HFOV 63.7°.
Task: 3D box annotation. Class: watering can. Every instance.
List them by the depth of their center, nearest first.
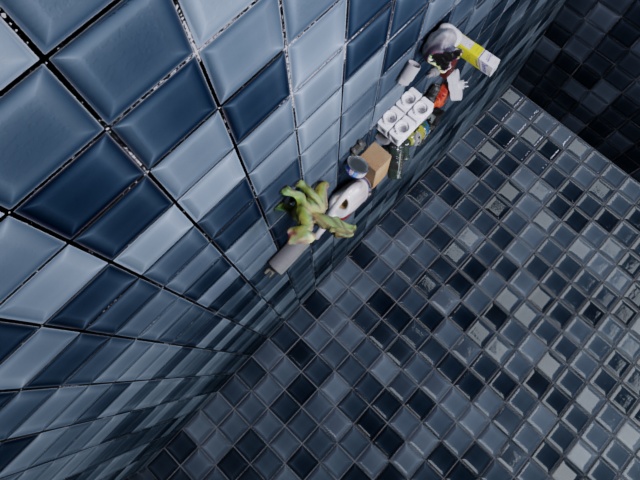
[{"bbox_3d":[0.091,-0.140,2.101,0.228,0.104,0.340,-38,170,-39],"label":"watering can"}]

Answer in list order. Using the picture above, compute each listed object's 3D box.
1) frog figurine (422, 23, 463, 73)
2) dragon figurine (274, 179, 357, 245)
[{"bbox_3d":[0.378,-0.612,1.581,0.135,0.123,0.163,87,9,-64],"label":"frog figurine"},{"bbox_3d":[0.005,-0.080,1.585,0.415,0.244,0.120,-30,155,-53],"label":"dragon figurine"}]
